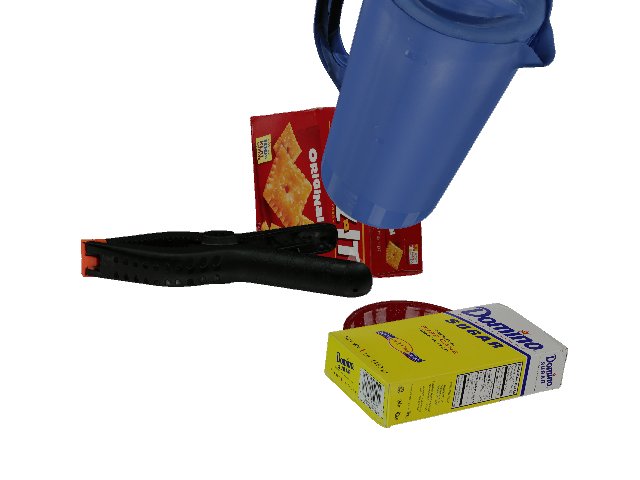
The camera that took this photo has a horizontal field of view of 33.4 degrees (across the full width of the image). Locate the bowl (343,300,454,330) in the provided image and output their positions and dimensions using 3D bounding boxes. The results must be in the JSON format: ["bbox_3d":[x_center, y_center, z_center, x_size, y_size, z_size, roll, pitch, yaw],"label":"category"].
[{"bbox_3d":[0.101,0.124,1.135,0.162,0.055,0.162,5,24,-2],"label":"bowl"}]

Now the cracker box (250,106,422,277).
[{"bbox_3d":[0.010,-0.052,1.081,0.071,0.164,0.214,-6,6,-32],"label":"cracker box"}]

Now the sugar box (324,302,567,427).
[{"bbox_3d":[0.102,0.096,0.864,0.175,0.048,0.093,-10,27,-28],"label":"sugar box"}]

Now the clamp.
[{"bbox_3d":[-0.068,0.014,0.784,0.209,0.036,0.165,-1,11,-15],"label":"clamp"}]

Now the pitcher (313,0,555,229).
[{"bbox_3d":[0.068,-0.125,0.841,0.144,0.149,0.243,0,-36,-15],"label":"pitcher"}]
